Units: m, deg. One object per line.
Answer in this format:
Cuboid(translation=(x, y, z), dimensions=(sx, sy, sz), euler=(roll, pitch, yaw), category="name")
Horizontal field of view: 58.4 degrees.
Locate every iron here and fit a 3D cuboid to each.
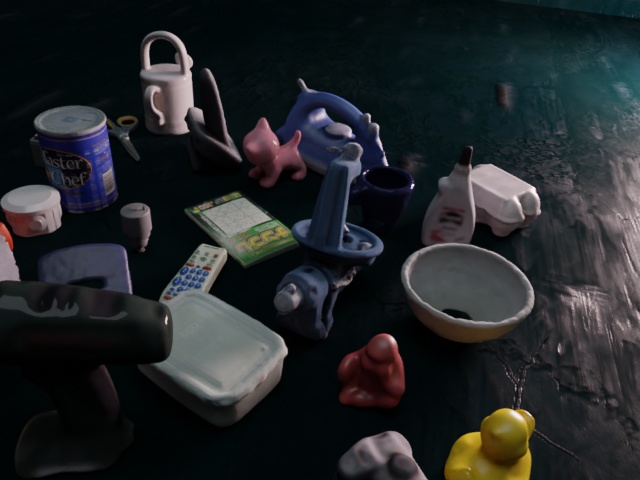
Cuboid(translation=(0.039, -0.199, 1.059), dimensions=(0.257, 0.141, 0.119), euler=(29, 42, 30), category="iron")

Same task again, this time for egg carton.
Cuboid(translation=(0.293, -0.071, 0.973), dimensions=(0.107, 0.069, 0.149), euler=(-22, 43, -32), category="egg carton")

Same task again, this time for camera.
Cuboid(translation=(0.039, 0.243, 0.476), dimensions=(0.137, 0.101, 0.142), euler=(-12, 39, -22), category="camera")

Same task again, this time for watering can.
Cuboid(translation=(-0.306, -0.321, 1.144), dimensions=(0.101, 0.194, 0.172), euler=(-3, 36, -10), category="watering can")

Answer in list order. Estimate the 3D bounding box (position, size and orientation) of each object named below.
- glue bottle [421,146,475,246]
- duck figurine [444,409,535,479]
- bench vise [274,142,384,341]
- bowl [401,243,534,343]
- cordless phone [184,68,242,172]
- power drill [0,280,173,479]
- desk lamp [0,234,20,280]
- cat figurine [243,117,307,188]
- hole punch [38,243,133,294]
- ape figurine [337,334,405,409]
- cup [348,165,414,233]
Cuboid(translation=(0.203, -0.063, 0.862), dimensions=(0.078, 0.173, 0.037), euler=(7, 36, 3), category="glue bottle")
Cuboid(translation=(0.171, 0.205, 0.558), dimensions=(0.105, 0.086, 0.077), euler=(-22, 43, -32), category="duck figurine")
Cuboid(translation=(0.018, 0.004, 0.705), dimensions=(0.121, 0.220, 0.207), euler=(8, 36, 5), category="bench vise")
Cuboid(translation=(0.184, 0.080, 0.744), dimensions=(0.167, 0.075, 0.167), euler=(3, 35, -2), category="bowl")
Cuboid(translation=(-0.198, -0.230, 1.037), dimensions=(0.094, 0.185, 0.147), euler=(-11, 38, -21), category="cordless phone")
Cuboid(translation=(-0.247, 0.122, 0.518), dimensions=(0.230, 0.208, 0.075), euler=(-4, 36, -12), category="power drill")
Cuboid(translation=(-0.381, 0.099, 0.530), dimensions=(0.117, 0.214, 0.203), euler=(18, 38, 19), category="desk lamp")
Cuboid(translation=(-0.084, -0.158, 1.009), dimensions=(0.128, 0.118, 0.067), euler=(-20, 42, -30), category="cat figurine")
Cuboid(translation=(-0.279, 0.066, 0.695), dimensions=(0.109, 0.091, 0.101), euler=(-10, 38, -19), category="hole punch")
Cuboid(translation=(0.062, 0.140, 0.630), dimensions=(0.076, 0.092, 0.077), euler=(-25, 45, -35), category="ape figurine")
Cuboid(translation=(0.088, -0.056, 0.905), dimensions=(0.118, 0.095, 0.091), euler=(-20, 42, -30), category="cup")
